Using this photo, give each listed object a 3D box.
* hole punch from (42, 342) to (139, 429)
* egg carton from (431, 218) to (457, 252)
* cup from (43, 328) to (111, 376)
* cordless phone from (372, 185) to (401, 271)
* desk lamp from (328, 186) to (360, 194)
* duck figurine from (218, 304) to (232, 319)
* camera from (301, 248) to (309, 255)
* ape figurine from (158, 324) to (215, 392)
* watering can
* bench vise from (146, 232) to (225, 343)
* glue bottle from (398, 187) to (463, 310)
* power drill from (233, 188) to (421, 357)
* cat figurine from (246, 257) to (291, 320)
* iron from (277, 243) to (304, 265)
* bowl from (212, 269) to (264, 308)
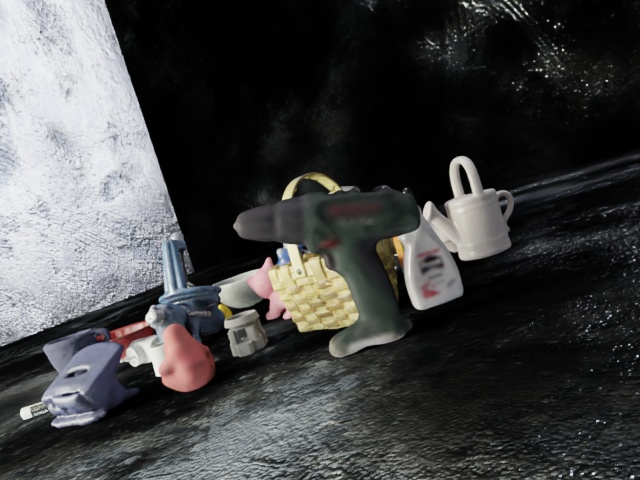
[{"bbox_3d":[-0.328,0.202,0.809,0.108,0.091,0.101,-16,4,27],"label":"hole punch"},{"bbox_3d":[0.274,-0.007,1.282,0.107,0.069,0.150,-21,5,-42],"label":"egg carton"},{"bbox_3d":[-0.432,0.217,1.051,0.118,0.095,0.091,-18,4,-5],"label":"cup"},{"bbox_3d":[0.137,-0.025,1.278,0.147,0.185,0.094,-14,5,43],"label":"cordless phone"},{"bbox_3d":[0.011,0.004,1.216,0.202,0.213,0.118,-16,4,24],"label":"desk lamp"},{"bbox_3d":[-0.245,0.149,1.269,0.104,0.086,0.078,-14,5,43],"label":"duck figurine"},{"bbox_3d":[-0.045,0.061,1.523,0.143,0.101,0.136,-18,4,-10],"label":"camera"},{"bbox_3d":[-0.187,0.159,0.789,0.078,0.092,0.076,-19,4,-24],"label":"ape figurine"},{"bbox_3d":[0.285,-0.064,1.098,0.173,0.194,0.100,-20,4,-30],"label":"watering can"},{"bbox_3d":[-0.258,0.095,1.086,0.121,0.220,0.207,-17,4,0],"label":"bench vise"},{"bbox_3d":[0.147,0.008,0.823,0.078,0.173,0.037,-18,4,-12],"label":"glue bottle"},{"bbox_3d":[0.027,0.034,0.729,0.229,0.208,0.075,-18,4,-3],"label":"power drill"},{"bbox_3d":[-0.084,0.091,1.115,0.067,0.118,0.127,-21,5,-40],"label":"cat figurine"},{"bbox_3d":[-0.016,0.040,1.384,0.258,0.141,0.118,-18,4,-8],"label":"iron"},{"bbox_3d":[-0.183,0.125,1.423,0.167,0.075,0.167,-17,4,1],"label":"bowl"}]
